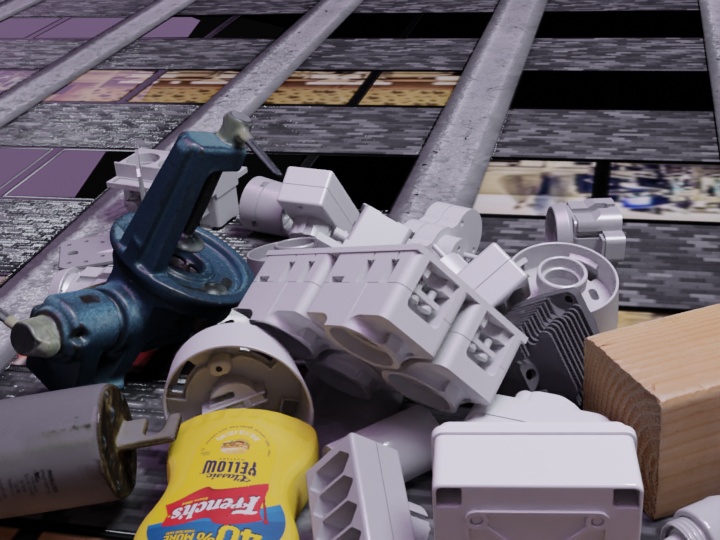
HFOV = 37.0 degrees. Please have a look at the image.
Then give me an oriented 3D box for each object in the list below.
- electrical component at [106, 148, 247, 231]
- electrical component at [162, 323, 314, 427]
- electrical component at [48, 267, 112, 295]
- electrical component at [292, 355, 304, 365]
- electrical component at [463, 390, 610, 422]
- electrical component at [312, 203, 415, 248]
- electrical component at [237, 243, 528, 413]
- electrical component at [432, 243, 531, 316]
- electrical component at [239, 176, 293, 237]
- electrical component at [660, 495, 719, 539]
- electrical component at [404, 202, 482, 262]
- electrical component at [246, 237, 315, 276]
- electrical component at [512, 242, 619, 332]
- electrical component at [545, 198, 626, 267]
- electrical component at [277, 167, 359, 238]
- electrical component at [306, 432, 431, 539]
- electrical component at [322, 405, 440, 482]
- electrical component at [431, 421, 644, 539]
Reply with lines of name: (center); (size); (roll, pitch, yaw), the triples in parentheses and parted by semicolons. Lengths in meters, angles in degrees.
electrical component: (-0.188, -0.084, 1.116); (0.121, 0.063, 0.079); (9, 30, 25)
electrical component: (-0.084, 0.086, 0.729); (0.099, 0.099, 0.064); (-7, 21, -6)
electrical component: (-0.227, 0.028, 0.909); (0.057, 0.058, 0.078); (4, 28, 9)
electrical component: (-0.056, 0.050, 0.859); (0.040, 0.040, 0.046); (-20, 25, -28)
electrical component: (0.112, 0.117, 0.686); (0.095, 0.053, 0.059); (9, 30, 24)
electrical component: (0.000, 0.000, 0.839); (0.079, 0.121, 0.063); (30, 71, 0)
electrical component: (0.006, 0.039, 0.734); (0.186, 0.105, 0.060); (-1, 55, 56)
electrical component: (0.072, 0.013, 0.812); (0.083, 0.047, 0.075); (-41, 68, -3)
electrical component: (-0.085, -0.061, 1.067); (0.047, 0.055, 0.055); (15, 32, 26)
electrical component: (0.191, 0.156, 0.609); (0.062, 0.043, 0.043); (-16, 29, -18)
electrical component: (0.072, -0.013, 0.949); (0.074, 0.052, 0.138); (15, 32, 33)
electrical component: (-0.052, 0.007, 0.943); (0.099, 0.064, 0.099); (-6, 13, 1)
electrical component: (0.162, 0.024, 0.876); (0.099, 0.064, 0.099); (-1, 40, 1)
electrical component: (0.199, -0.033, 0.964); (0.057, 0.058, 0.078); (-2, 27, -2)
electrical component: (-0.044, -0.043, 1.013); (0.047, 0.083, 0.075); (8, 68, 23)
electrical component: (0.015, 0.151, 0.632); (0.076, 0.047, 0.083); (26, 33, -30)
electrical component: (0.012, 0.123, 0.700); (0.081, 0.043, 0.043); (-20, 31, -28)
electrical component: (0.094, 0.140, 0.584); (0.109, 0.108, 0.056); (-1, 30, 7)
